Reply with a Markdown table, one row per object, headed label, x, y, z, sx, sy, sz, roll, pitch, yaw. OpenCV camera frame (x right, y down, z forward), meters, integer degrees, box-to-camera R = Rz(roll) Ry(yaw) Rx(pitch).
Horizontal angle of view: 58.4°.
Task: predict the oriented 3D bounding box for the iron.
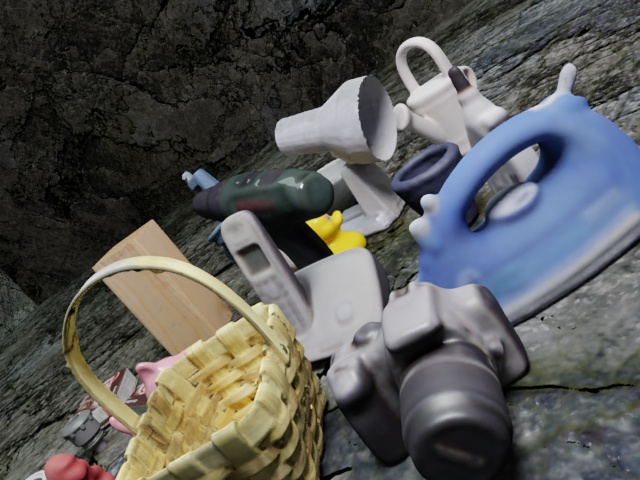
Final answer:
| label | x | y | z | sx | sy | sz | roll | pitch | yaw |
| --- | --- | --- | --- | --- | --- | --- | --- | --- | --- |
| iron | 0.162 | -0.027 | 0.497 | 0.258 | 0.141 | 0.118 | -38 | 17 | -4 |

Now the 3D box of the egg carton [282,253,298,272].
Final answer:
| label | x | y | z | sx | sy | sz | roll | pitch | yaw |
| --- | --- | --- | --- | --- | --- | --- | --- | --- | --- |
| egg carton | -0.040 | 0.013 | 0.928 | 0.107 | 0.069 | 0.150 | -29 | 18 | 24 |

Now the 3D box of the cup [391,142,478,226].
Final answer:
| label | x | y | z | sx | sy | sz | roll | pitch | yaw |
| --- | --- | --- | --- | --- | --- | --- | --- | --- | --- |
| cup | 0.150 | -0.062 | 0.702 | 0.091 | 0.095 | 0.118 | -27 | 19 | 29 |

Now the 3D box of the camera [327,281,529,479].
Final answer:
| label | x | y | z | sx | sy | sz | roll | pitch | yaw |
| --- | --- | --- | --- | --- | --- | --- | --- | --- | --- |
| camera | 0.071 | 0.103 | 0.404 | 0.143 | 0.101 | 0.137 | -31 | 17 | 17 |

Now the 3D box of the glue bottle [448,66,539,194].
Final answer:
| label | x | y | z | sx | sy | sz | roll | pitch | yaw |
| --- | --- | --- | --- | --- | --- | --- | --- | --- | --- |
| glue bottle | 0.189 | -0.115 | 0.628 | 0.037 | 0.173 | 0.078 | -40 | 17 | -11 |

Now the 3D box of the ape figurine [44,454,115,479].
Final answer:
| label | x | y | z | sx | sy | sz | roll | pitch | yaw |
| --- | --- | --- | --- | --- | --- | --- | --- | --- | --- |
| ape figurine | -0.267 | 0.276 | 0.636 | 0.076 | 0.092 | 0.078 | -32 | 17 | 14 |

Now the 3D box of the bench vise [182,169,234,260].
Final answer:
| label | x | y | z | sx | sy | sz | roll | pitch | yaw |
| --- | --- | --- | --- | --- | --- | --- | --- | --- | --- |
| bench vise | -0.165 | -0.069 | 1.138 | 0.207 | 0.220 | 0.121 | -27 | 19 | 30 |

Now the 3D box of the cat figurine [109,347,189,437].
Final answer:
| label | x | y | z | sx | sy | sz | roll | pitch | yaw |
| --- | --- | --- | --- | --- | --- | --- | --- | --- | --- |
| cat figurine | -0.176 | 0.186 | 0.651 | 0.128 | 0.118 | 0.067 | -37 | 17 | -1 |

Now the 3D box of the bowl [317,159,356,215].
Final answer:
| label | x | y | z | sx | sy | sz | roll | pitch | yaw |
| --- | --- | --- | --- | --- | --- | --- | --- | --- | --- |
| bowl | 0.020 | -0.084 | 1.059 | 0.167 | 0.075 | 0.167 | -33 | 17 | 12 |

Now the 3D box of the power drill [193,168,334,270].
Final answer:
| label | x | y | z | sx | sy | sz | roll | pitch | yaw |
| --- | --- | --- | --- | --- | --- | --- | --- | --- | --- |
| power drill | -0.047 | 0.000 | 0.732 | 0.229 | 0.209 | 0.076 | -17 | 25 | 48 |

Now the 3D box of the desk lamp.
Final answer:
| label | x | y | z | sx | sy | sz | roll | pitch | yaw |
| --- | --- | --- | --- | --- | --- | --- | --- | --- | --- |
| desk lamp | 0.042 | -0.115 | 0.855 | 0.202 | 0.214 | 0.118 | -23 | 22 | 39 |

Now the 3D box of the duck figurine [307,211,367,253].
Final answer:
| label | x | y | z | sx | sy | sz | roll | pitch | yaw |
| --- | --- | --- | --- | --- | --- | --- | --- | --- | --- |
| duck figurine | 0.008 | 0.003 | 0.829 | 0.105 | 0.086 | 0.077 | -44 | 18 | -21 |

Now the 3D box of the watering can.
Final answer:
| label | x | y | z | sx | sy | sz | roll | pitch | yaw |
| --- | --- | --- | --- | --- | --- | --- | --- | --- | --- |
| watering can | 0.184 | -0.226 | 0.900 | 0.100 | 0.194 | 0.173 | -22 | 22 | 41 |

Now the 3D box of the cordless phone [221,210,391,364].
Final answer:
| label | x | y | z | sx | sy | sz | roll | pitch | yaw |
| --- | --- | --- | --- | --- | --- | --- | --- | --- | --- |
| cordless phone | -0.017 | 0.036 | 0.613 | 0.147 | 0.185 | 0.094 | -27 | 19 | 30 |
